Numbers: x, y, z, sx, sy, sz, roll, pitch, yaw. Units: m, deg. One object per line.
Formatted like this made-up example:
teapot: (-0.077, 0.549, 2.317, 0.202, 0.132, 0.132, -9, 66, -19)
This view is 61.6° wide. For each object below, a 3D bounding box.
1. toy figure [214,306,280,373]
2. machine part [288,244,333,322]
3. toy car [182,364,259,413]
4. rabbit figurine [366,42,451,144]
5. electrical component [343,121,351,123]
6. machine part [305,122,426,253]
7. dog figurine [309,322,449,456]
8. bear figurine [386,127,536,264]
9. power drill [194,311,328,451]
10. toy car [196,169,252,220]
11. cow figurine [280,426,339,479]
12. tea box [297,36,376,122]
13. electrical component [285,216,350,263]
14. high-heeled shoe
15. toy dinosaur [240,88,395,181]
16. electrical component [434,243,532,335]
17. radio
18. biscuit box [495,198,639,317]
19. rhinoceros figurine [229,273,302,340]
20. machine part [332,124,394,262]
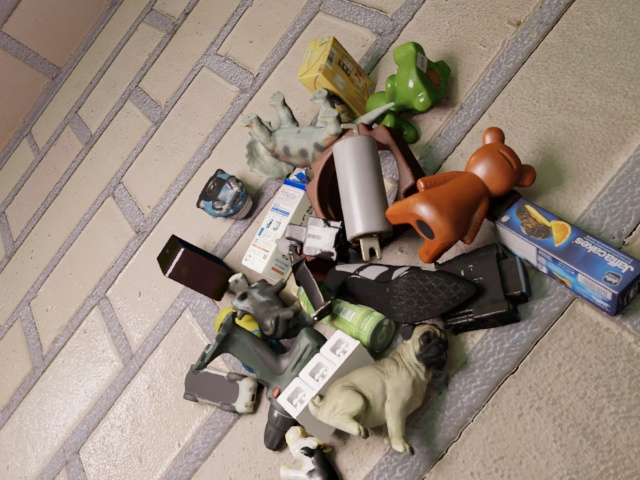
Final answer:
toy figure: (-0.136, 0.193, 1.033, 0.082, 0.089, 0.180, -50, 46, 5)
machine part: (-0.020, 0.076, 0.922, 0.039, 0.084, 0.139, -20, 51, -13)
toy car: (-0.202, 0.291, 1.059, 0.202, 0.056, 0.073, -1, 72, 40)
rabbit figurine: (0.162, -0.267, 1.050, 0.170, 0.121, 0.159, -25, 58, 50)
electrical component: (0.058, -0.225, 1.151, 0.094, 0.021, 0.063, 15, 76, 43)
machine part: (0.087, -0.092, 0.982, 0.201, 0.087, 0.201, -38, 62, 27)
dog figurine: (0.091, 0.199, 0.801, 0.121, 0.172, 0.190, 144, 146, -72)
bear figurine: (0.216, -0.071, 0.817, 0.196, 0.120, 0.132, -41, -2, -18)
power drill: (-0.105, 0.230, 0.909, 0.232, 0.207, 0.086, -59, 2, 12)
toy car: (-0.208, -0.094, 1.239, 0.162, 0.102, 0.109, 16, 75, 54)
cow figurine: (-0.008, 0.373, 0.846, 0.098, 0.068, 0.167, -22, 58, 22)
tea box: (0.038, -0.330, 1.122, 0.068, 0.169, 0.098, 4, 69, 39)
electrical component: (-0.002, -0.003, 0.948, 0.119, 0.047, 0.074, 6, 87, 37)
high-heeled shoe: (0.123, 0.070, 0.860, 0.249, 0.145, 0.086, -2, 102, 16)
toy dinosaur: (-0.021, -0.204, 1.115, 0.405, 0.192, 0.131, 11, 58, 32)
electrical component: (0.246, 0.072, 0.812, 0.134, 0.058, 0.115, -22, 57, 30)
radio: (-0.266, 0.056, 1.141, 0.073, 0.131, 0.230, -61, 21, -3)
biscuit box: (0.343, 0.019, 0.750, 0.063, 0.059, 0.203, -40, 46, -10)
rhinoceros figurine: (-0.109, 0.125, 1.017, 0.112, 0.073, 0.191, -18, 35, -25)
machine part: (0.071, -0.083, 0.891, 0.079, 0.079, 0.243, -18, 71, 31)
